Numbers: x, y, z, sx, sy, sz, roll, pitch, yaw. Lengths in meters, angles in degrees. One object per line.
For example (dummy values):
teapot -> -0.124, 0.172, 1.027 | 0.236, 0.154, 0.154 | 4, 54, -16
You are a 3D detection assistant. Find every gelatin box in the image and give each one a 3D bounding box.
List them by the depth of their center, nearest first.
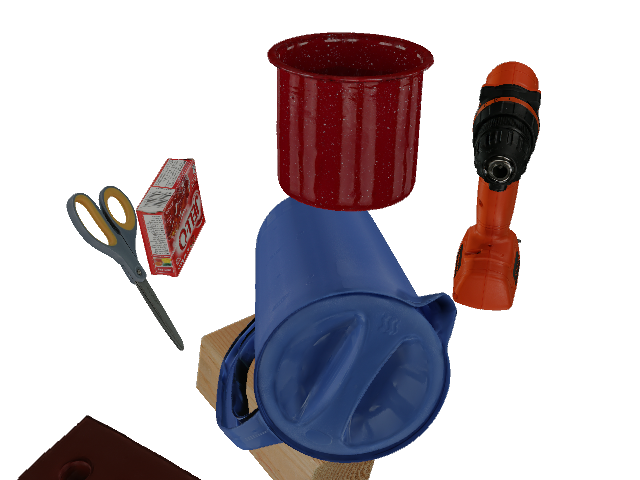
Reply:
gelatin box -> -0.135, -0.022, 0.977 | 0.030, 0.073, 0.089 | 4, 37, 13

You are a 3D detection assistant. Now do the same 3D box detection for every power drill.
power drill -> 0.149, -0.038, 0.894 | 0.057, 0.188, 0.184 | 10, 32, 10

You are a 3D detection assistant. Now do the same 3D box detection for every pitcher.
pitcher -> 0.000, 0.055, 0.818 | 0.149, 0.145, 0.243 | 7, 21, -9

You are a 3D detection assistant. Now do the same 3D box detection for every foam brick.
foam brick -> -0.082, 0.121, 0.443 | 0.078, 0.051, 0.052 | 22, 45, 27

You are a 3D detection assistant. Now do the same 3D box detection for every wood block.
wood block -> -0.039, 0.183, 1.156 | 0.090, 0.090, 0.206 | -22, 50, -32

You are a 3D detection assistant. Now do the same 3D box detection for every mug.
mug -> 0.020, -0.073, 0.623 | 0.093, 0.081, 0.117 | 9, 27, 15

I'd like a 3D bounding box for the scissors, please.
scissors -> -0.199, 0.020, 1.169 | 0.016, 0.201, 0.096 | -28, 20, 33
